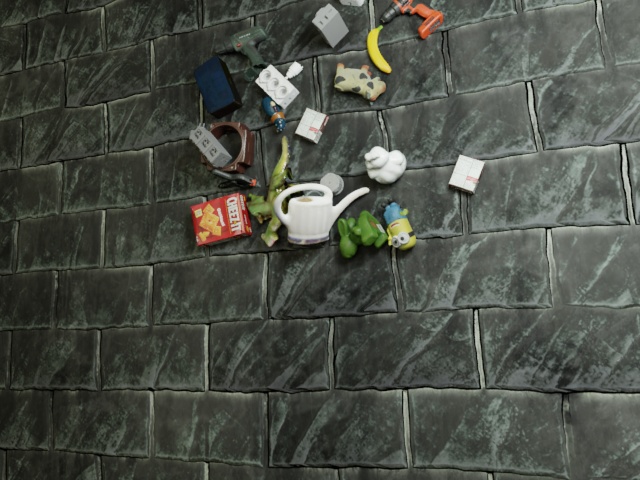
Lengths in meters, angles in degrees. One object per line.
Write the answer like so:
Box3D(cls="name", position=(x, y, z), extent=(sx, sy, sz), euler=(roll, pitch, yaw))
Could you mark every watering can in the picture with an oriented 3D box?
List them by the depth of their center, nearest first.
Box3D(cls="watering can", position=(0.006, -0.092, 1.834), extent=(0.348, 0.105, 0.220), euler=(-2, 113, -16))

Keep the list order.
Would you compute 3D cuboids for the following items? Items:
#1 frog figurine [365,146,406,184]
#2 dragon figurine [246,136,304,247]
Box3D(cls="frog figurine", position=(0.225, -0.262, 1.776), extent=(0.137, 0.159, 0.124), euler=(-21, 79, 16))
Box3D(cls="dragon figurine", position=(-0.186, -0.172, 1.942), extent=(0.241, 0.121, 0.417), euler=(-19, 67, 24))
